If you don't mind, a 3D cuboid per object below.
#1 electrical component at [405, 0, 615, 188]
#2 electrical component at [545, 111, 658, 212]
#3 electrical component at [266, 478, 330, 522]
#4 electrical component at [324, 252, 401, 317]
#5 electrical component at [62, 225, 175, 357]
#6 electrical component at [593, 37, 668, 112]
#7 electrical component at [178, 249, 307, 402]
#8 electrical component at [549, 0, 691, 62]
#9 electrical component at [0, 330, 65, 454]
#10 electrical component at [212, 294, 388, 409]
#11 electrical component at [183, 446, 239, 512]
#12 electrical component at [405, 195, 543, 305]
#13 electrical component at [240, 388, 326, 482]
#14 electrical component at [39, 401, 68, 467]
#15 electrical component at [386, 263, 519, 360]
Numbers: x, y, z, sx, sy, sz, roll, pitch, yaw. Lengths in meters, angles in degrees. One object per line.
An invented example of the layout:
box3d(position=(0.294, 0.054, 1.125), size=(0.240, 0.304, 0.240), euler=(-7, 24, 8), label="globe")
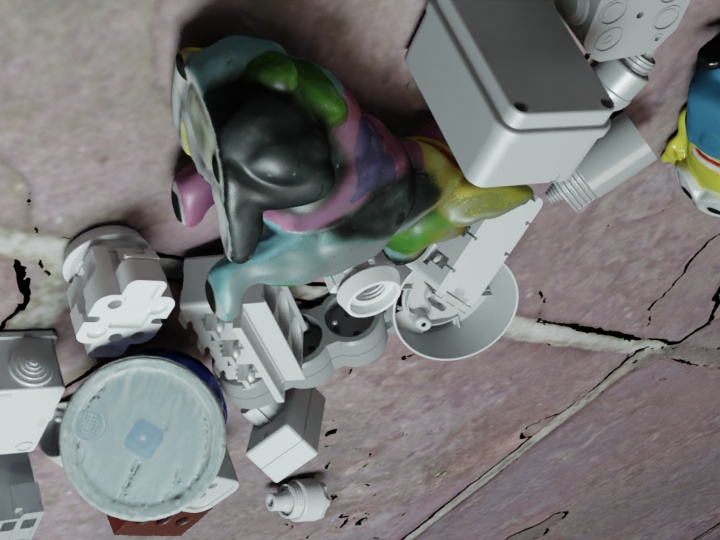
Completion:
box3d(position=(0.085, -0.109, 0.620), size=(0.078, 0.113, 0.057), euler=(-7, 147, -28), label="electrical component")
box3d(position=(0.173, -0.076, 0.796), size=(0.081, 0.043, 0.043), euler=(-35, 147, 16), label="electrical component")
box3d(position=(-0.065, 0.233, 1.088), size=(0.062, 0.043, 0.043), euler=(6, 137, -38), label="electrical component")
box3d(position=(0.000, 0.000, 0.777), size=(0.066, 0.055, 0.048), euler=(0, 141, -35), label="electrical component")
box3d(position=(-0.155, 0.009, 0.681), size=(0.058, 0.057, 0.078), euler=(4, 138, -38), label="electrical component")
box3d(position=(0.181, -0.137, 0.721), size=(0.035, 0.035, 0.061), euler=(9, 132, -43), label="electrical component")
box3d(position=(-0.082, 0.034, 0.762), size=(0.063, 0.078, 0.121), euler=(-5, 149, 9), label="electrical component")
box3d(position=(0.155, -0.168, 0.641), size=(0.080, 0.051, 0.080), euler=(-18, 148, -12), label="electrical component")
box3d(position=(-0.257, 0.087, 0.734), size=(0.100, 0.048, 0.099), euler=(0, 141, -36), label="electrical component")
box3d(position=(-0.043, 0.070, 0.853), size=(0.138, 0.052, 0.073), euler=(-22, 148, -5), label="electrical component")
box3d(position=(-0.153, 0.162, 0.906), size=(0.054, 0.059, 0.095), euler=(-36, 147, 18), label="electrical component")
box3d(position=(0.073, -0.031, 0.752), size=(0.050, 0.056, 0.089), euler=(22, 105, -51), label="electrical component")
box3d(position=(-0.073, 0.117, 0.891), size=(0.047, 0.083, 0.075), euler=(-37, 108, 19), label="electrical component")
box3d(position=(-0.194, 0.122, 0.835), size=(0.079, 0.043, 0.077), euler=(-35, 147, 14), label="electrical component")
box3d(position=(0.066, 0.016, 0.832), size=(0.099, 0.064, 0.099), euler=(-16, 134, -17), label="electrical component")
